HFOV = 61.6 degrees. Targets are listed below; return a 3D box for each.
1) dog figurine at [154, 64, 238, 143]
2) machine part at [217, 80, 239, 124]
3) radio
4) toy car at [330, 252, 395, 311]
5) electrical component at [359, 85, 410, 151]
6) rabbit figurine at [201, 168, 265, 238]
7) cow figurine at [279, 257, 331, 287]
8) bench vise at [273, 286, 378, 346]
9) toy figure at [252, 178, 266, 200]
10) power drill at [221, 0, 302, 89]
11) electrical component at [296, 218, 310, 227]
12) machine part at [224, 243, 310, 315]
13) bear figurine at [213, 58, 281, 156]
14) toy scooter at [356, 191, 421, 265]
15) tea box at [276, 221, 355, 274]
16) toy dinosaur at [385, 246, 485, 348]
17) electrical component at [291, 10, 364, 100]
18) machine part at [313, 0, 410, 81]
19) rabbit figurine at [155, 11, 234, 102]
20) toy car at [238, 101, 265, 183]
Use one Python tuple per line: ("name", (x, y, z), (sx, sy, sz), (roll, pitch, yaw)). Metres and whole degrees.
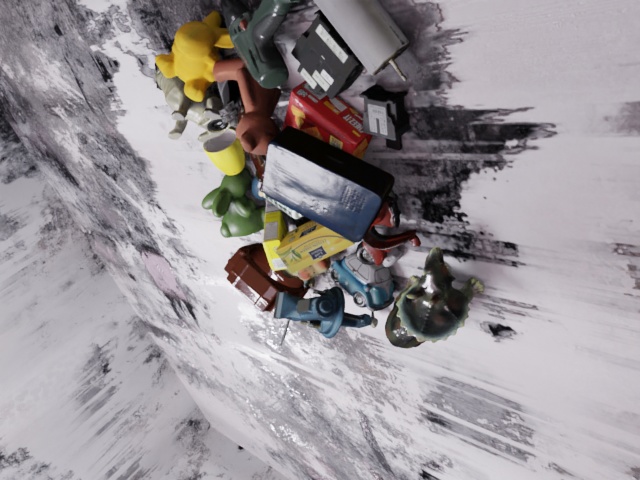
("dog figurine", (-0.290, -0.339, 1.250), (0.121, 0.172, 0.190), (-41, 55, 49))
("machine part", (-0.197, -0.300, 1.155), (0.139, 0.039, 0.084), (-103, 6, -51))
("radio", (0.008, -0.100, 0.991), (0.230, 0.073, 0.131), (28, 135, 10))
("toy car", (0.105, 0.076, 1.211), (0.162, 0.109, 0.102), (43, 126, 29))
("electrical component", (0.114, -0.203, 0.932), (0.075, 0.048, 0.119), (26, 141, 33))
("rabbit figurine", (-0.221, -0.101, 1.377), (0.121, 0.159, 0.170), (25, 127, 49))
("cow figurine", (-0.041, 0.056, 1.326), (0.085, 0.127, 0.195), (54, 150, -16))
("bench vise", (0.018, 0.178, 1.272), (0.240, 0.129, 0.223), (14, 153, -22))
("toy figure", (-0.127, -0.150, 1.269), (0.064, 0.058, 0.154), (67, 156, 16))
("power drill", (-0.105, -0.397, 0.925), (0.207, 0.086, 0.232), (-43, 64, 51))
("electrical component", (-0.029, -0.017, 1.278), (0.102, 0.078, 0.045), (-16, 122, 45))
("machine part", (-0.136, 0.100, 1.426), (0.201, 0.201, 0.087), (41, 108, 12))
("bear figurine", (-0.135, -0.252, 1.053), (0.132, 0.120, 0.195), (1, 86, 39))
("toy scooter", (0.129, -0.032, 1.072), (0.135, 0.075, 0.183), (-1, 116, 27))
("tea box", (-0.002, -0.004, 1.175), (0.170, 0.098, 0.068), (-26, 107, 22))
("toy dinosaur", (0.194, 0.156, 1.089), (0.131, 0.192, 0.404), (44, 147, 11))
("electrical component", (0.016, -0.313, 0.920), (0.115, 0.058, 0.134), (52, 148, -1))
("machine part", (0.058, -0.341, 0.821), (0.243, 0.079, 0.079), (50, 148, -5))
("rabbit figurine", (-0.237, -0.375, 1.068), (0.122, 0.162, 0.173), (50, 170, 0))
("toy car", (-0.141, -0.218, 1.160), (0.089, 0.053, 0.202), (119, 132, -65))
